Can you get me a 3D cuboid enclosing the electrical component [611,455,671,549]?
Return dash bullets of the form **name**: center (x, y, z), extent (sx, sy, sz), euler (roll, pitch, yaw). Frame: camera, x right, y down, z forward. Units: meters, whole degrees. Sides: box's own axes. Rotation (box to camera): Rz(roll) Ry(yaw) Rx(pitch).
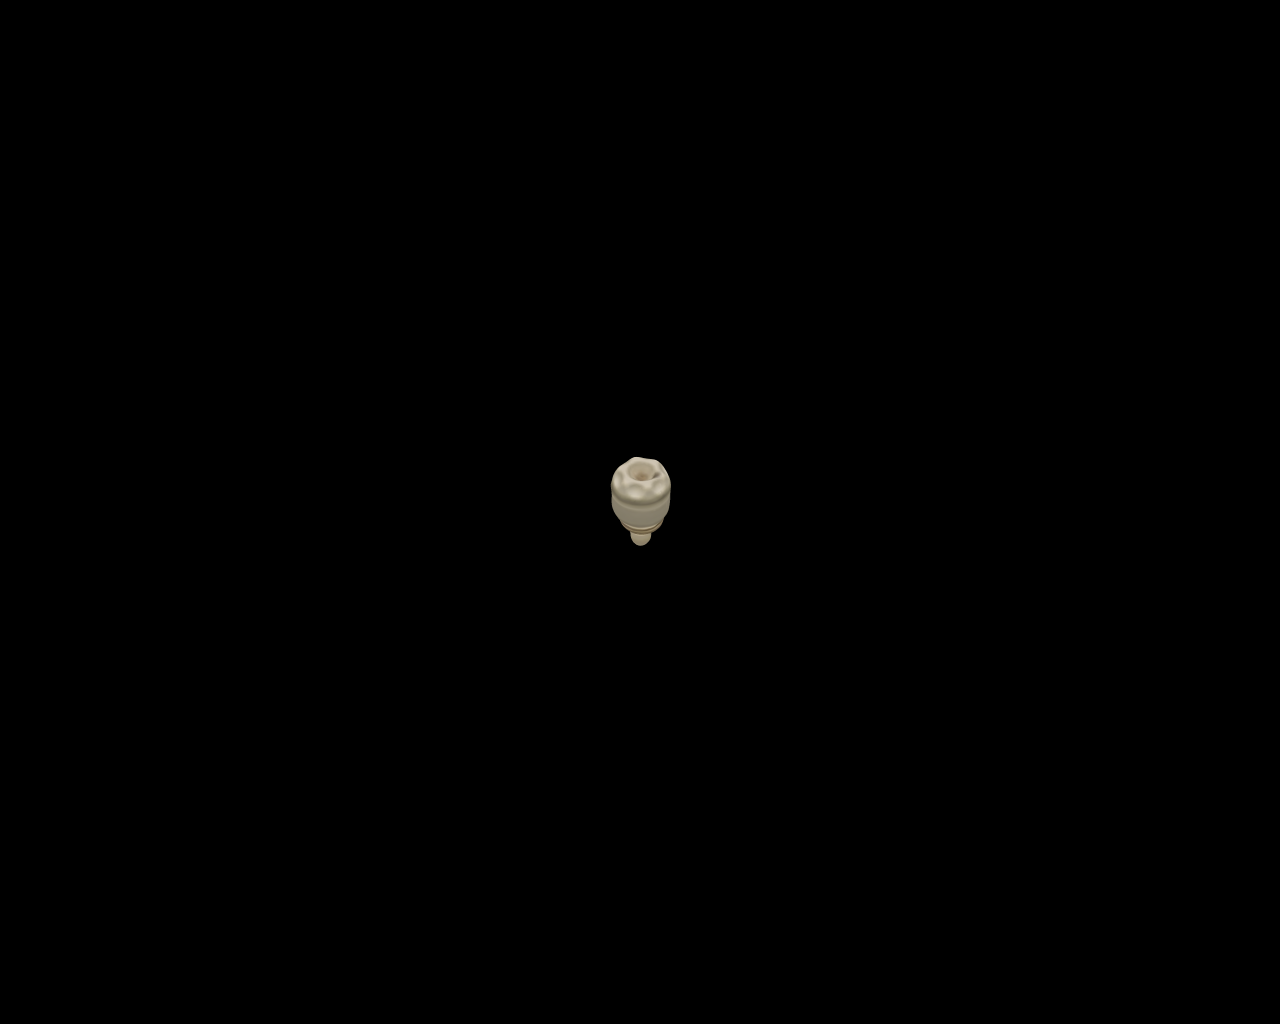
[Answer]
- **electrical component**: center (0.001, -0.003, 0.650), extent (0.035, 0.061, 0.035), euler (0, 44, 0)
